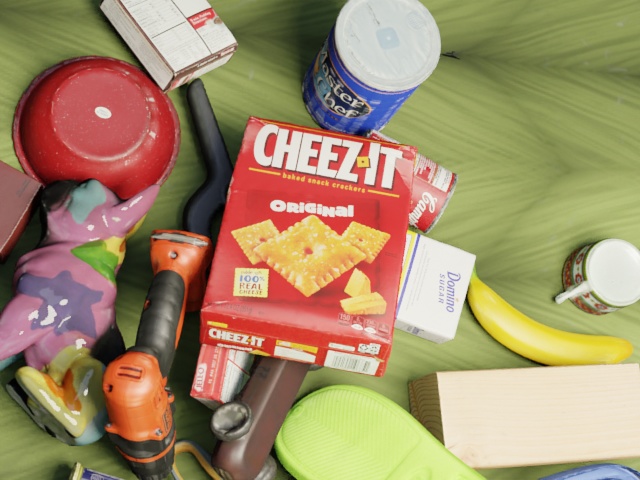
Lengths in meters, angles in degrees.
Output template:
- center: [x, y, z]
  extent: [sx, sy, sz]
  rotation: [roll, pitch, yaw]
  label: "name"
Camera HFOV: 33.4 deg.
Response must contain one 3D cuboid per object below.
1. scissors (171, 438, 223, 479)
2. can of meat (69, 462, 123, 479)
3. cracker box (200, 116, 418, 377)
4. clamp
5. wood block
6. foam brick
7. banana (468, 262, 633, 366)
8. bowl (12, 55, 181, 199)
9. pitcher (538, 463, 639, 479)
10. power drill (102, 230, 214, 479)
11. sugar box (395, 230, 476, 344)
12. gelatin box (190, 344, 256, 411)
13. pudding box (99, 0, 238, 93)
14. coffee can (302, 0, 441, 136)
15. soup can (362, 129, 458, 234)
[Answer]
- center: [-0.048, 0.232, 0.948]
  extent: [0.202, 0.016, 0.096]
  rotation: [32, 54, 23]
  label: "scissors"
- center: [-0.189, 0.255, 0.929]
  extent: [0.084, 0.057, 0.102]
  rotation: [20, 73, -11]
  label: "can of meat"
- center: [-0.006, 0.001, 0.949]
  extent: [0.164, 0.072, 0.213]
  rotation: [11, 58, 0]
  label: "cracker box"
- center: [-0.068, -0.043, 1.045]
  extent: [0.164, 0.036, 0.210]
  rotation: [13, 75, -11]
  label: "clamp"
- center: [0.200, 0.172, 1.028]
  extent: [0.206, 0.090, 0.091]
  rotation: [-1, 76, -14]
  label: "wood block"
- center: [-0.294, -0.026, 0.977]
  extent: [0.053, 0.051, 0.078]
  rotation: [29, 71, -5]
  label: "foam brick"
- center: [0.226, 0.091, 1.083]
  extent: [0.197, 0.037, 0.069]
  rotation: [28, 71, -6]
  label: "banana"
- center: [-0.210, -0.111, 1.018]
  extent: [0.162, 0.055, 0.162]
  rotation: [3, 75, -14]
  label: "bowl"
- center: [0.289, 0.296, 0.999]
  extent: [0.242, 0.149, 0.145]
  rotation: [-13, 45, -21]
  label: "pitcher"
- center: [-0.136, 0.100, 0.926]
  extent: [0.057, 0.184, 0.187]
  rotation: [8, 55, 2]
  label: "power drill"
- center: [0.058, 0.030, 1.053]
  extent: [0.176, 0.048, 0.093]
  rotation: [22, 72, -11]
  label: "sugar box"
- center: [-0.087, 0.117, 0.971]
  extent: [0.030, 0.089, 0.073]
  rotation: [6, 73, 14]
  label: "gelatin box"
- center: [-0.149, -0.213, 1.058]
  extent: [0.089, 0.039, 0.113]
  rotation: [-34, 84, -35]
  label: "pudding box"
- center: [0.047, -0.170, 1.051]
  extent: [0.102, 0.140, 0.103]
  rotation: [3, 75, -13]
  label: "coffee can"
- center: [0.078, -0.060, 1.068]
  extent: [0.102, 0.069, 0.068]
  rotation: [28, 71, -5]
  label: "soup can"
